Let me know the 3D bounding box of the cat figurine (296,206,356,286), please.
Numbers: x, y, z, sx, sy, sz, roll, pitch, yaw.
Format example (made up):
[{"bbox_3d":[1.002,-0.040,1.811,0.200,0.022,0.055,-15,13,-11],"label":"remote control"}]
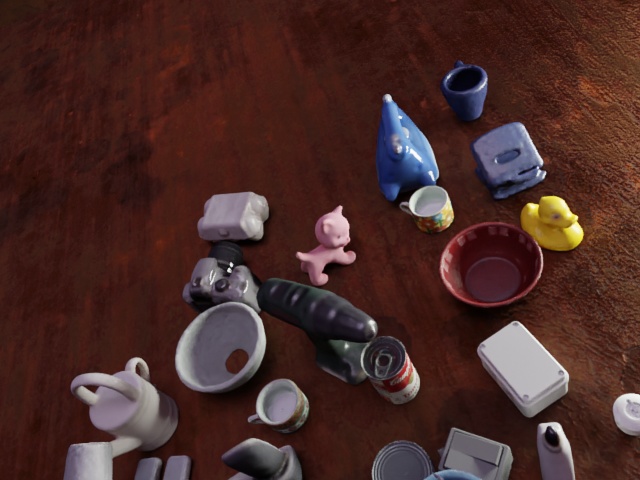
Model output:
[{"bbox_3d":[0.010,0.004,1.042,0.128,0.118,0.067,-39,49,-8],"label":"cat figurine"}]

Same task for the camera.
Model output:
[{"bbox_3d":[-0.181,0.066,1.090,0.142,0.101,0.137,-4,53,21],"label":"camera"}]

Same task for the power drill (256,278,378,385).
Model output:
[{"bbox_3d":[0.014,0.139,0.874,0.228,0.209,0.076,20,64,34],"label":"power drill"}]

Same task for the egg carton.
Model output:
[{"bbox_3d":[-0.182,-0.044,1.196,0.150,0.070,0.107,-4,53,22],"label":"egg carton"}]

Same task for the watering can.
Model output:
[{"bbox_3d":[-0.321,0.273,0.929,0.101,0.195,0.172,-26,48,4],"label":"watering can"}]

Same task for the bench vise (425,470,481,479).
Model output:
[{"bbox_3d":[0.127,0.345,0.657,0.207,0.220,0.121,-36,48,-6],"label":"bench vise"}]

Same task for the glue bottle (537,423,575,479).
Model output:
[{"bbox_3d":[0.281,0.256,0.689,0.037,0.174,0.078,-12,51,15],"label":"glue bottle"}]

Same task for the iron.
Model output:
[{"bbox_3d":[0.150,-0.206,1.127,0.118,0.142,0.258,-16,50,12],"label":"iron"}]

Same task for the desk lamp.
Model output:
[{"bbox_3d":[-0.295,0.387,0.816,0.117,0.214,0.203,-11,51,16],"label":"desk lamp"}]

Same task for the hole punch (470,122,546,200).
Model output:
[{"bbox_3d":[0.337,-0.143,1.028,0.108,0.091,0.101,-25,48,5],"label":"hole punch"}]

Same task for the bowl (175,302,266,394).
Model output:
[{"bbox_3d":[-0.161,0.198,0.996,0.167,0.075,0.167,-12,51,15],"label":"bowl"}]

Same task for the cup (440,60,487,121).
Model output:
[{"bbox_3d":[0.295,-0.300,1.166,0.091,0.095,0.117,-15,50,13],"label":"cup"}]

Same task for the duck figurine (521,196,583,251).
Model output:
[{"bbox_3d":[0.375,-0.038,0.934,0.077,0.086,0.104,-43,50,-12],"label":"duck figurine"}]

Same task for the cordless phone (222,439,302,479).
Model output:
[{"bbox_3d":[-0.111,0.331,0.796,0.147,0.185,0.094,-33,48,-3],"label":"cordless phone"}]
